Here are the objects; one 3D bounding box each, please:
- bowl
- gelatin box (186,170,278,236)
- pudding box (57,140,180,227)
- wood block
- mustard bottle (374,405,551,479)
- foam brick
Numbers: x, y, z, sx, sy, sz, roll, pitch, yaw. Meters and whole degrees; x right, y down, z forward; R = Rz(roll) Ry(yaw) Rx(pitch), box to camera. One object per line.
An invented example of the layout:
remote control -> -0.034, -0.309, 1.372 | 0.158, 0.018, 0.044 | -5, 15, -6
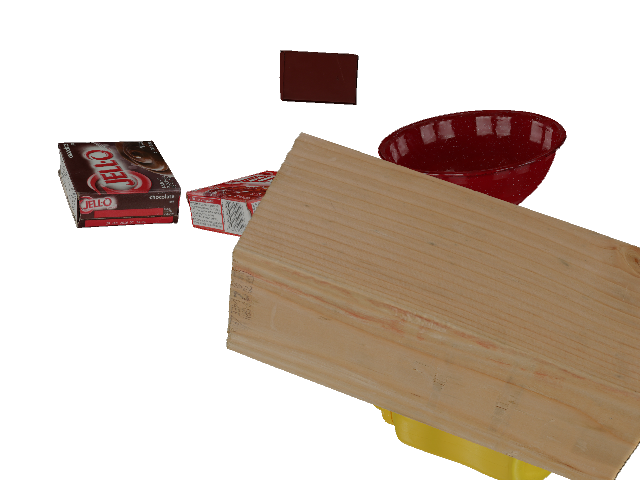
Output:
bowl -> 0.134, -0.064, 0.932 | 0.162, 0.055, 0.162 | -8, 23, 3
gelatin box -> -0.043, -0.028, 0.759 | 0.073, 0.030, 0.089 | -17, 16, -32
pudding box -> -0.182, -0.052, 0.951 | 0.089, 0.039, 0.114 | -3, 26, -22
wood block -> 0.065, 0.035, 0.542 | 0.206, 0.090, 0.090 | 20, -39, 9
mustard bottle -> 0.128, 0.173, 1.008 | 0.192, 0.058, 0.096 | 13, 20, 40
foam brick -> -0.003, -0.168, 1.097 | 0.078, 0.051, 0.053 | 2, 11, -5
